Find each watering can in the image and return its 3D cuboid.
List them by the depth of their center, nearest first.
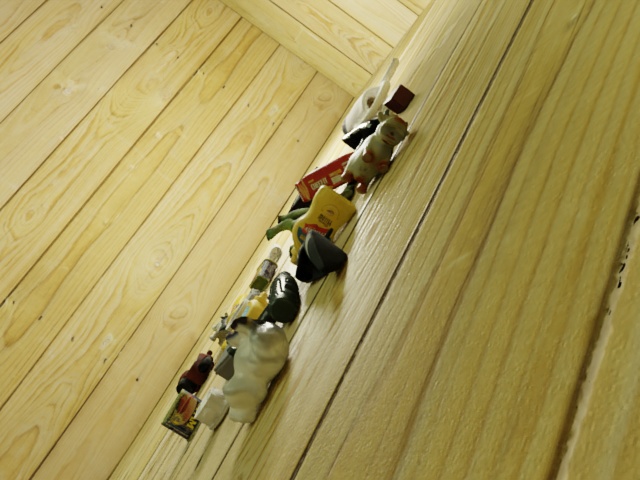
[{"bbox_3d":[0.180,-0.466,1.762,0.220,0.103,0.356,-47,14,51],"label":"watering can"}]

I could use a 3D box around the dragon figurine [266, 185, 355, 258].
[{"bbox_3d":[0.004,-0.070,1.386,0.240,0.121,0.419,-27,18,35],"label":"dragon figurine"}]

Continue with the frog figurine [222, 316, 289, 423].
[{"bbox_3d":[-0.107,0.225,0.883,0.135,0.122,0.163,-39,53,39],"label":"frog figurine"}]
